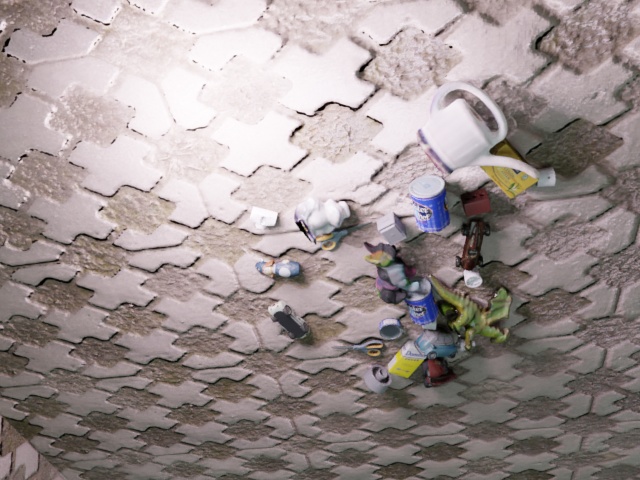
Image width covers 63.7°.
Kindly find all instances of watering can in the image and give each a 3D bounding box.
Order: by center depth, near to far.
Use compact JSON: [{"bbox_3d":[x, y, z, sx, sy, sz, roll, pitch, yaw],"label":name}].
[{"bbox_3d":[0.403,-0.251,1.370,0.221,0.346,0.106,-36,7,29],"label":"watering can"}]

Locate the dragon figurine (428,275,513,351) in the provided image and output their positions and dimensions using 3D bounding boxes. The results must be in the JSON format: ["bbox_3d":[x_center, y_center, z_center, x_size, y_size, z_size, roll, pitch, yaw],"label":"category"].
[{"bbox_3d":[0.557,0.236,1.822,0.243,0.404,0.124,-29,25,1],"label":"dragon figurine"}]

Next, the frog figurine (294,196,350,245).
[{"bbox_3d":[0.005,-0.079,1.577,0.161,0.135,0.123,-39,26,-14],"label":"frog figurine"}]
